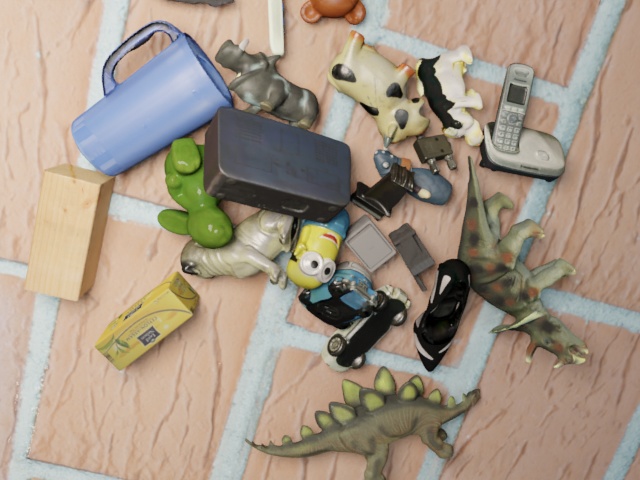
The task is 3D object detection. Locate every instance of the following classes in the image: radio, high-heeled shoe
[{"bbox_3d":[-0.063,-0.112,0.842,0.229,0.073,0.131,12,60,-24],"label":"radio"},{"bbox_3d":[0.229,0.149,0.975,0.086,0.145,0.248,1,103,-3],"label":"high-heeled shoe"}]

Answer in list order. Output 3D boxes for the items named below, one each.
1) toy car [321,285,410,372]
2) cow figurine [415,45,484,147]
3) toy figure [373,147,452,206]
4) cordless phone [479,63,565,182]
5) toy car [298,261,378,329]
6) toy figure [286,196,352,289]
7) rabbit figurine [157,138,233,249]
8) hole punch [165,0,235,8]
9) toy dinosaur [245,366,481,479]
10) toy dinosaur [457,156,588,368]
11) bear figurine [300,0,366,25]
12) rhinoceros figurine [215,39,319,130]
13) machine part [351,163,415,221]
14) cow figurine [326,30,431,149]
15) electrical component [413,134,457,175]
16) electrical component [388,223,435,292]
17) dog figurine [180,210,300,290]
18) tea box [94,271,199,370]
[{"bbox_3d":[0.086,0.167,1.012,0.073,0.056,0.201,38,98,-29],"label":"toy car"},{"bbox_3d":[0.222,-0.233,0.913,0.098,0.068,0.167,-15,102,5],"label":"cow figurine"},{"bbox_3d":[0.157,-0.109,0.943,0.154,0.064,0.057,24,104,-10],"label":"toy figure"},{"bbox_3d":[0.359,-0.201,0.927,0.147,0.089,0.184,10,99,-6],"label":"cordless phone"},{"bbox_3d":[0.040,0.087,0.962,0.109,0.161,0.103,36,55,-14],"label":"toy car"},{"bbox_3d":[0.001,-0.001,0.928,0.082,0.089,0.180,19,67,-5],"label":"toy figure"},{"bbox_3d":[-0.202,-0.061,0.878,0.159,0.121,0.170,-25,75,40],"label":"rabbit figurine"},{"bbox_3d":[-0.201,-0.433,0.830,0.142,0.092,0.115,3,134,-8],"label":"hole punch"},{"bbox_3d":[0.099,0.364,1.048,0.472,0.105,0.198,-18,98,-9],"label":"toy dinosaur"},{"bbox_3d":[0.330,0.053,0.978,0.192,0.131,0.404,-43,98,7],"label":"toy dinosaur"},{"bbox_3d":[0.026,-0.437,0.817,0.120,0.132,0.195,4,98,-3],"label":"bear figurine"},{"bbox_3d":[-0.081,-0.245,0.860,0.190,0.073,0.112,28,71,-28],"label":"rhinoceros figurine"},{"bbox_3d":[0.109,-0.081,0.924,0.084,0.139,0.039,41,56,-8],"label":"machine part"},{"bbox_3d":[0.100,-0.239,0.893,0.195,0.085,0.127,33,106,-7],"label":"cow figurine"},{"bbox_3d":[0.200,-0.160,0.940,0.063,0.021,0.094,-16,71,-19],"label":"electrical component"},{"bbox_3d":[0.175,0.033,0.976,0.048,0.075,0.119,-33,99,6],"label":"electrical component"},{"bbox_3d":[-0.141,-0.005,0.940,0.191,0.121,0.172,13,70,10],"label":"dog figurine"},{"bbox_3d":[-0.305,0.142,0.959,0.169,0.098,0.068,-37,105,4],"label":"tea box"}]
